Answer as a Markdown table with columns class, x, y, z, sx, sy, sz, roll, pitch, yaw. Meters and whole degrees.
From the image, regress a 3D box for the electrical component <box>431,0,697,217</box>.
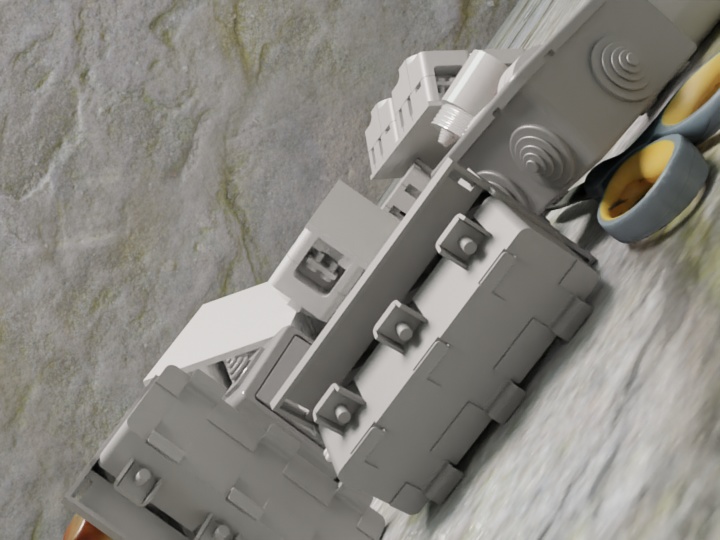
| class | x | y | z | sx | sy | sz | roll | pitch | yaw |
| --- | --- | --- | --- | --- | --- | --- | --- | --- | --- |
| electrical component | 0.088 | -0.068 | 0.465 | 0.099 | 0.048 | 0.099 | -46 | -2 | -29 |

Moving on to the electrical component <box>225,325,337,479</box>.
| class | x | y | z | sx | sy | sz | roll | pitch | yaw |
| --- | --- | --- | --- | --- | --- | --- | --- | --- | --- |
| electrical component | -0.040 | 0.081 | 0.668 | 0.061 | 0.096 | 0.061 | -57 | 8 | -35 |

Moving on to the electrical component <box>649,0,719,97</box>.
| class | x | y | z | sx | sy | sz | roll | pitch | yaw |
| --- | --- | --- | --- | --- | --- | --- | --- | --- | --- |
| electrical component | 0.147 | -0.125 | 0.531 | 0.077 | 0.044 | 0.079 | -53 | 4 | 24 |

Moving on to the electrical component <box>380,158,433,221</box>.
| class | x | y | z | sx | sy | sz | roll | pitch | yaw |
| --- | --- | --- | --- | --- | --- | --- | --- | --- | --- |
| electrical component | 0.051 | -0.053 | 1.041 | 0.089 | 0.056 | 0.050 | -54 | 4 | 20 |

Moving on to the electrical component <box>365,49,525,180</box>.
| class | x | y | z | sx | sy | sz | roll | pitch | yaw |
| --- | --- | --- | --- | --- | --- | --- | --- | --- | --- |
| electrical component | 0.080 | -0.149 | 1.032 | 0.186 | 0.105 | 0.060 | 134 | 129 | -68 |

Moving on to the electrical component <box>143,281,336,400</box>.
| class | x | y | z | sx | sy | sz | roll | pitch | yaw |
| --- | --- | --- | --- | --- | --- | --- | --- | --- | --- |
| electrical component | -0.079 | 0.062 | 0.810 | 0.105 | 0.060 | 0.186 | -19 | 12 | 9 |

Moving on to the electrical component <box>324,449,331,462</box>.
| class | x | y | z | sx | sy | sz | roll | pitch | yaw |
| --- | --- | --- | --- | --- | --- | --- | --- | --- | --- |
| electrical component | 0.002 | 0.072 | 0.593 | 0.076 | 0.047 | 0.066 | -57 | 3 | -5 |

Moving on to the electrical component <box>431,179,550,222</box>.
| class | x | y | z | sx | sy | sz | roll | pitch | yaw |
| --- | --- | --- | --- | --- | --- | --- | --- | --- | --- |
| electrical component | 0.049 | -0.005 | 0.545 | 0.099 | 0.064 | 0.099 | -54 | 4 | 5 |

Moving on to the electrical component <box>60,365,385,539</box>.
| class | x | y | z | sx | sy | sz | roll | pitch | yaw |
| --- | --- | --- | --- | --- | --- | --- | --- | --- | --- |
| electrical component | -0.055 | 0.101 | 0.472 | 0.063 | 0.121 | 0.078 | -48 | 7 | 41 |

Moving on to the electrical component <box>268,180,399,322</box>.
| class | x | y | z | sx | sy | sz | roll | pitch | yaw |
| --- | --- | --- | --- | --- | --- | --- | --- | --- | --- |
| electrical component | 0.000 | 0.000 | 0.815 | 0.060 | 0.105 | 0.186 | -54 | 4 | 14 |

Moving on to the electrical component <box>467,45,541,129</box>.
| class | x | y | z | sx | sy | sz | roll | pitch | yaw |
| --- | --- | --- | --- | --- | --- | --- | --- | --- | --- |
| electrical component | 0.105 | -0.095 | 0.732 | 0.138 | 0.052 | 0.074 | -55 | 4 | -11 |

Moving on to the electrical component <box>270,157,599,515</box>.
| class | x | y | z | sx | sy | sz | roll | pitch | yaw |
| --- | --- | --- | --- | --- | --- | --- | --- | --- | --- |
| electrical component | 0.033 | 0.030 | 0.423 | 0.121 | 0.079 | 0.063 | -54 | 25 | 11 |

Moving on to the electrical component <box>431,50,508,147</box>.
| class | x | y | z | sx | sy | sz | roll | pitch | yaw |
| --- | --- | --- | --- | --- | --- | --- | --- | --- | --- |
| electrical component | 0.092 | -0.140 | 0.909 | 0.081 | 0.043 | 0.043 | -57 | 4 | 0 |
